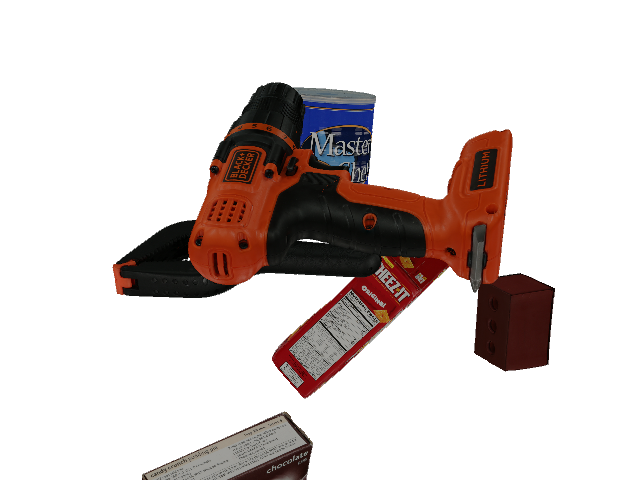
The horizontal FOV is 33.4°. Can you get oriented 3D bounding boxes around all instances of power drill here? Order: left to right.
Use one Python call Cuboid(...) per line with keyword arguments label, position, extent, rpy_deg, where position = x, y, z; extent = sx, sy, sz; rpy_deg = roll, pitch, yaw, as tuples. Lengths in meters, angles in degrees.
Cuboid(label="power drill", position=(0.024, -0.038, 0.671), extent=(0.188, 0.057, 0.184), rpy_deg=(3, 42, 10))

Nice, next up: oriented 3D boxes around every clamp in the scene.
Cuboid(label="clamp", position=(-0.073, 0.000, 0.902), extent=(0.209, 0.036, 0.165), rpy_deg=(-12, 33, -15))

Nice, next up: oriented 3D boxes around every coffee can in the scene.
Cuboid(label="coffee can", position=(0.003, -0.090, 1.152), extent=(0.103, 0.140, 0.103), rpy_deg=(4, 12, -1))

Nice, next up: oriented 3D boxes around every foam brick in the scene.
Cuboid(label="foam brick", position=(0.181, 0.076, 0.999), extent=(0.051, 0.078, 0.053), rpy_deg=(-8, 18, -27))

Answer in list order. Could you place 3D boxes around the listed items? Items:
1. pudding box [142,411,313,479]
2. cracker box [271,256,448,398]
Cuboid(label="pudding box", position=(-0.064, 0.173, 0.711), extent=(0.113, 0.090, 0.039), rpy_deg=(-21, 49, -31))
Cuboid(label="cracker box", position=(0.056, 0.073, 1.260), extent=(0.214, 0.072, 0.164), rpy_deg=(-46, -6, 30))
